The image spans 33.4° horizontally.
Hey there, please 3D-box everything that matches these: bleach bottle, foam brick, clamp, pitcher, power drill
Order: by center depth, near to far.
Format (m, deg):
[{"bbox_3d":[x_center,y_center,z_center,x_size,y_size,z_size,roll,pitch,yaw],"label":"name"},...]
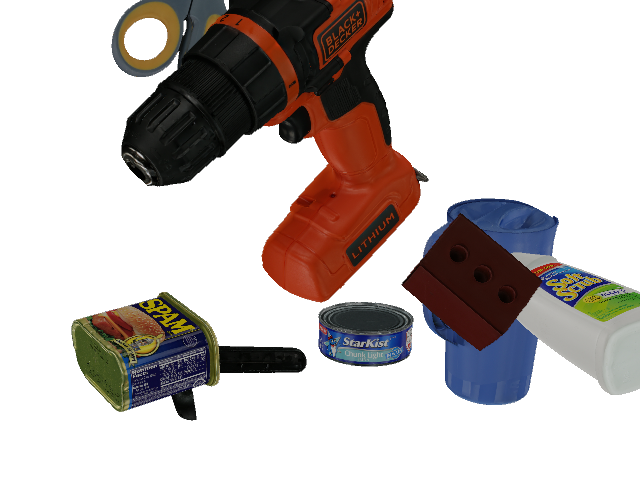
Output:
[{"bbox_3d":[-0.011,-0.050,0.557,0.057,0.184,0.187,32,-25,30],"label":"power drill"},{"bbox_3d":[0.107,0.031,0.760,0.078,0.053,0.051,40,-23,3],"label":"foam brick"},{"bbox_3d":[0.232,0.064,1.030,0.102,0.068,0.251,-15,22,-22],"label":"bleach bottle"},{"bbox_3d":[-0.143,0.128,1.087,0.210,0.036,0.164,9,18,34],"label":"clamp"},{"bbox_3d":[0.206,0.078,1.322,0.149,0.243,0.144,7,20,14],"label":"pitcher"}]

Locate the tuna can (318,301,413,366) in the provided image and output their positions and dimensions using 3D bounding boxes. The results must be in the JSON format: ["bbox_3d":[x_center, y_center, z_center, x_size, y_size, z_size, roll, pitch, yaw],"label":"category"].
[{"bbox_3d":[0.040,0.084,0.966,0.086,0.034,0.086,1,14,0],"label":"tuna can"}]

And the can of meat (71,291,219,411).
[{"bbox_3d":[-0.143,0.089,0.862,0.083,0.057,0.102,-15,27,-32],"label":"can of meat"}]

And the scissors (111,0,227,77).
[{"bbox_3d":[-0.091,-0.180,0.721,0.096,0.202,0.016,4,-20,-19],"label":"scissors"}]
